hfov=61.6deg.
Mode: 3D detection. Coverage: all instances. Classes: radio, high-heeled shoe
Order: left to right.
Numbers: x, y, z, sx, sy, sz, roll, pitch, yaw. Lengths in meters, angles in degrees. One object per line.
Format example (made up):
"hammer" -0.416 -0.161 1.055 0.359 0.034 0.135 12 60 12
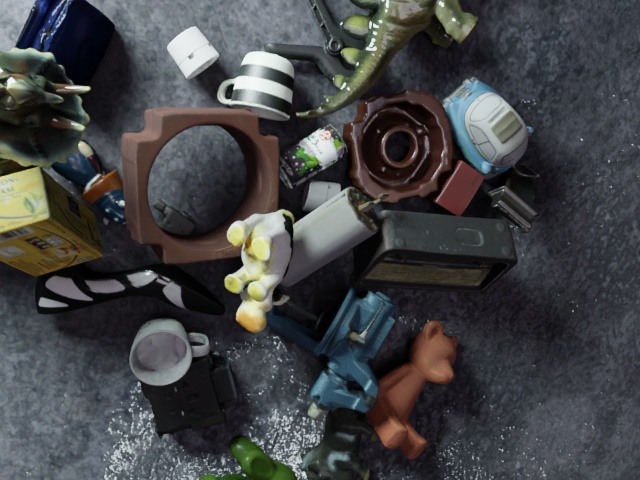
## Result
"high-heeled shoe" -0.274 0.091 0.771 0.249 0.086 0.145 31 94 -11
"radio" 0.177 0.021 0.831 0.230 0.131 0.073 4 61 -15

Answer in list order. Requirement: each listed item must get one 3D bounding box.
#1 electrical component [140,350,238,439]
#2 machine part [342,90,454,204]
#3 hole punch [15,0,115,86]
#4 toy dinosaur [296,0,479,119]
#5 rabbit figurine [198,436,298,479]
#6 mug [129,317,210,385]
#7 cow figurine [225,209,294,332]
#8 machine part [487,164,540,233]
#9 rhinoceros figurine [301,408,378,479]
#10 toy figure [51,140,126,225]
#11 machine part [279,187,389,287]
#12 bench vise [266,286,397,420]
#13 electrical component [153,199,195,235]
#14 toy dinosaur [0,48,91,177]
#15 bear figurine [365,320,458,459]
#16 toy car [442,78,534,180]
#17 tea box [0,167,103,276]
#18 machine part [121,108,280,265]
"electrical component" -0.199 0.230 0.830 0.134 0.058 0.114 -16 107 -9
"machine part" 0.119 -0.143 0.827 0.179 0.056 0.179 -3 101 -14
"hole punch" -0.320 -0.251 0.673 0.092 0.116 0.142 30 94 -25
"toy dinosaur" 0.126 -0.350 0.757 0.198 0.105 0.471 26 82 -10
"rabbit figurine" -0.118 0.404 0.874 0.170 0.121 0.159 -12 98 -29
"mug" -0.219 0.148 0.781 0.109 0.107 0.080 -8 105 -17
"cow figurine" -0.076 0.042 0.736 0.068 0.098 0.167 23 124 23
"machine part" 0.312 -0.074 0.854 0.084 0.139 0.039 34 136 -1
"rhinoceros figurine" 0.025 0.367 0.903 0.112 0.073 0.190 16 97 -18
"toy figure" -0.312 -0.087 0.733 0.154 0.064 0.058 50 61 -19
"machine part" -0.002 -0.002 0.782 0.243 0.079 0.079 -34 109 24
"bench vise" -0.003 0.153 0.834 0.241 0.129 0.223 30 104 3
"electrical component" -0.216 -0.014 0.792 0.094 0.021 0.063 38 91 -17
"toy dinosaur" -0.405 -0.090 0.650 0.192 0.131 0.405 11 143 -33
"bear figurine" 0.167 0.240 0.887 0.196 0.132 0.120 -41 135 2
"toy car" 0.269 -0.172 0.832 0.109 0.103 0.161 -41 109 -3
"tea box" -0.345 -0.016 0.655 0.098 0.169 0.068 -16 76 -8
"machine part" -0.160 -0.077 0.732 0.201 0.087 0.200 -9 110 -32
